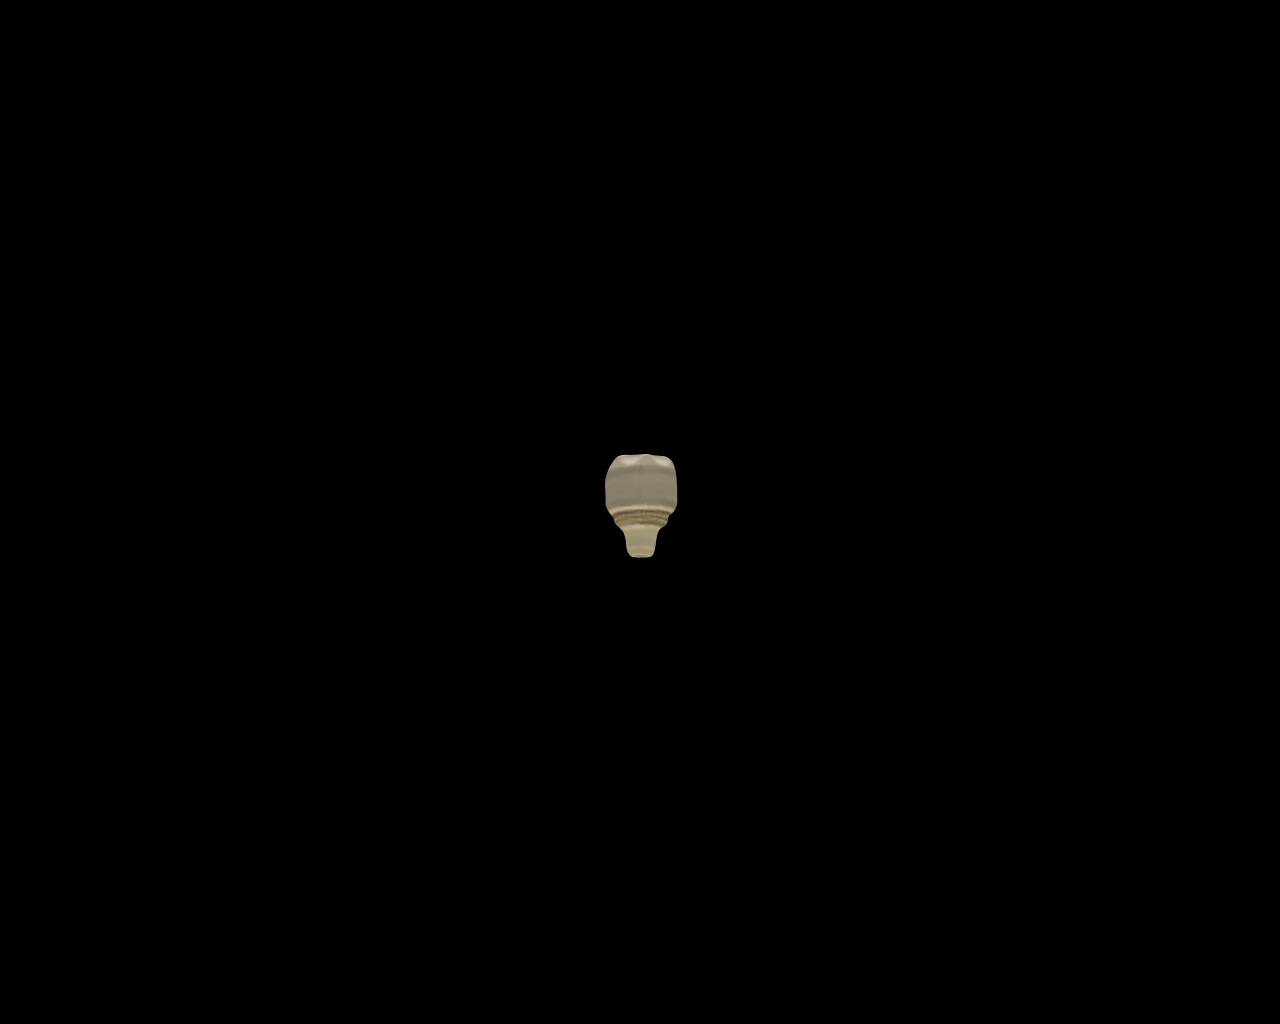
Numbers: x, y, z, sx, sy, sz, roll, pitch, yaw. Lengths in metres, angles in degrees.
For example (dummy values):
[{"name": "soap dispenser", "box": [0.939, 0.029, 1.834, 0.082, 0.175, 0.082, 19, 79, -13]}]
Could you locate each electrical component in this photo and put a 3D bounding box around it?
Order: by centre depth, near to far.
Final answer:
[{"name": "electrical component", "box": [0.001, -0.003, 0.650, 0.043, 0.062, 0.043, 0, -11, 0]}]
